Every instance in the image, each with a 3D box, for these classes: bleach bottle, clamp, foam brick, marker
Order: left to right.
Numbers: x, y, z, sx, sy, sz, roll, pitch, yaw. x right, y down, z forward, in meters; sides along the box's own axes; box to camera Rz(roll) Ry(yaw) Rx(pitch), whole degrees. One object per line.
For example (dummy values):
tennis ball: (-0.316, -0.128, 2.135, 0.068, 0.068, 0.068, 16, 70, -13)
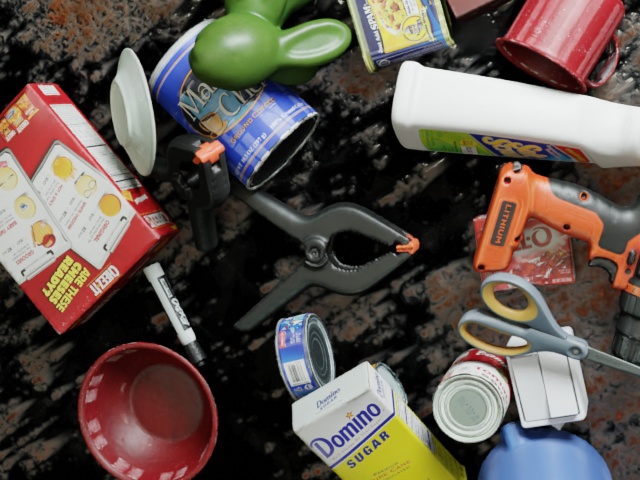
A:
marker: (-0.154, 0.081, 1.145, 0.020, 0.020, 0.121, -27, 90, 18)
clamp: (-0.134, -0.065, 1.064, 0.120, 0.039, 0.172, 44, 151, 8)
clamp: (-0.007, 0.001, 1.079, 0.210, 0.036, 0.164, -10, 97, 19)
foam brick: (0.153, -0.241, 0.986, 0.078, 0.053, 0.051, -23, 91, 19)
bleach bottle: (0.197, -0.106, 0.968, 0.251, 0.102, 0.068, 9, 79, 15)

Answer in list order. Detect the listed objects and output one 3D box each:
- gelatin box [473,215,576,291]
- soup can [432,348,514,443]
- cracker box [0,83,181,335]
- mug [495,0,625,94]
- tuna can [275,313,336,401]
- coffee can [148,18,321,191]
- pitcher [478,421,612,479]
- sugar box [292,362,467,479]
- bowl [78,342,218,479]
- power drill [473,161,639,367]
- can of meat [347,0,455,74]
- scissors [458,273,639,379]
gelatin box: (0.196, 0.008, 1.022, 0.089, 0.030, 0.073, -7, 96, 16)
soup can: (0.148, 0.147, 1.020, 0.069, 0.102, 0.068, 2, 98, 16)
cracker box: (-0.278, -0.035, 1.138, 0.164, 0.072, 0.214, -42, 86, 19)
mug: (0.226, -0.183, 0.958, 0.117, 0.093, 0.081, 31, 91, -27)
tuna can: (-0.014, 0.117, 1.073, 0.034, 0.086, 0.086, -15, 94, 16)
coffee can: (-0.084, -0.133, 1.048, 0.140, 0.102, 0.103, 44, 107, 6)
pitcher: (0.209, 0.276, 0.948, 0.149, 0.242, 0.145, 21, 102, 6)
sugar box: (0.060, 0.206, 1.044, 0.093, 0.048, 0.176, -33, 120, 18)
bowl: (-0.176, 0.183, 1.147, 0.162, 0.055, 0.162, 3, 99, 16)
power drill: (0.238, 0.015, 0.970, 0.187, 0.057, 0.184, 14, 101, 5)
can of meat: (0.075, -0.219, 1.012, 0.084, 0.057, 0.102, -15, 94, 16)
scissors: (0.223, 0.080, 0.953, 0.202, 0.016, 0.096, 8, 124, 18)
